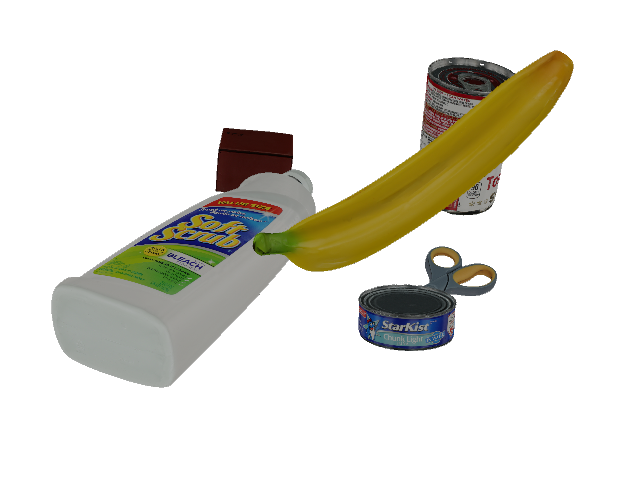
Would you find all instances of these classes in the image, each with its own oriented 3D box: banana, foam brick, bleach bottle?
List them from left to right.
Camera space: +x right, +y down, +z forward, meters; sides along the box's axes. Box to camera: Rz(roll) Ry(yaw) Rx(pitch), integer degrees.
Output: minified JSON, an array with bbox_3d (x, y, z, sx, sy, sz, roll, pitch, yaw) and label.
[{"bbox_3d":[-0.082,0.009,0.795,0.103,0.068,0.250,15,34,22],"label":"bleach bottle"},{"bbox_3d":[-0.069,-0.082,1.126,0.078,0.051,0.053,5,31,-2],"label":"foam brick"},{"bbox_3d":[0.057,-0.034,0.594,0.198,0.037,0.069,-34,-12,-1],"label":"banana"}]

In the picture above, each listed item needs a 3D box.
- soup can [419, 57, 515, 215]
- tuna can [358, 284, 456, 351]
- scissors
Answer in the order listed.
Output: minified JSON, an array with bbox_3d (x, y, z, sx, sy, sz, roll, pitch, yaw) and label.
[{"bbox_3d":[0.108,-0.078,0.809,0.068,0.102,0.068,5,30,-3],"label":"soup can"},{"bbox_3d":[0.076,0.067,0.940,0.086,0.034,0.086,1,15,0],"label":"tuna can"},{"bbox_3d":[0.121,0.048,1.248,0.201,0.016,0.096,-11,40,-35],"label":"scissors"}]
